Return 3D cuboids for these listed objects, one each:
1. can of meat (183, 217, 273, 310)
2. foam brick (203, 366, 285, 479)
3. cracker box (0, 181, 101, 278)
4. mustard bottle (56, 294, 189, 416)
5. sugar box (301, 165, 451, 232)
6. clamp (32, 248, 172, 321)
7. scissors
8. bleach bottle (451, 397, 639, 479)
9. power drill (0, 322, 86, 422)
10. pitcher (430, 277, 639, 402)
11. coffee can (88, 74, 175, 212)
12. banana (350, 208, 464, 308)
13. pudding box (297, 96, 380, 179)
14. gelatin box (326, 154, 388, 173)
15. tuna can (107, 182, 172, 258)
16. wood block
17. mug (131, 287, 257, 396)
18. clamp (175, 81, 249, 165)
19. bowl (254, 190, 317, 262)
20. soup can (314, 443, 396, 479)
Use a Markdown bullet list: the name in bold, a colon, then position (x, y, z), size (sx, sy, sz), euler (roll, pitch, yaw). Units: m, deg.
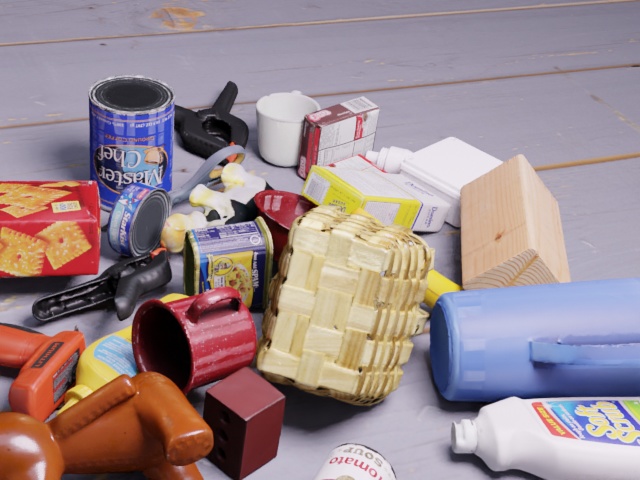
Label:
- **can of meat**: position (-0.099, 0.031, 1.134), size (0.083, 0.102, 0.057), euler (-8, 38, -18)
- **foam brick**: position (-0.070, 0.165, 0.957), size (0.053, 0.078, 0.051), euler (32, 39, 33)
- **cracker box**: position (-0.346, -0.017, 1.154), size (0.213, 0.072, 0.164), euler (0, 18, -11)
- **mustard bottle**: position (-0.173, 0.124, 1.017), size (0.096, 0.058, 0.191), euler (33, 41, 22)
- **sugar box**: position (0.070, -0.048, 1.283), size (0.093, 0.048, 0.175), euler (36, 19, 36)
- **clamp**: position (-0.219, 0.049, 1.126), size (0.120, 0.039, 0.171), euler (1, 15, 18)
- **scissors**: position (-0.165, -0.066, 1.284), size (0.201, 0.096, 0.016), euler (-18, 60, -37)
- **bleach bottle**: position (0.249, 0.191, 0.990), size (0.250, 0.068, 0.102), euler (2, 33, -3)
- **power drill**: position (-0.331, 0.115, 1.005), size (0.188, 0.057, 0.184), euler (16, 34, 14)
- **pitcher**: position (0.239, 0.103, 1.055), size (0.242, 0.149, 0.145), euler (-1, 48, -6)
- **coffee can**: position (-0.229, -0.115, 1.295), size (0.102, 0.140, 0.103), euler (5, 34, -3)
- **banana**: position (0.110, 0.037, 1.162), size (0.197, 0.037, 0.069), euler (33, 23, -20)
- **pudding box**: position (0.024, -0.132, 1.411), size (0.113, 0.090, 0.039), euler (-21, 44, -37)
- **gelatin box**: position (0.042, -0.073, 1.380), size (0.089, 0.030, 0.073), euler (-22, 45, -36)
- **tuna can**: position (-0.204, -0.021, 1.207), size (0.034, 0.086, 0.086), euler (18, 35, 18)
- **wood block**: position (0.219, 0.002, 1.212), size (0.091, 0.090, 0.206), euler (-30, 24, 24)
- **mug**: position (-0.107, 0.083, 0.965), size (0.081, 0.117, 0.093), euler (-13, 53, -43)
- **clamp**: position (-0.167, -0.162, 1.471), size (0.164, 0.036, 0.210), euler (-7, 36, -19)
- **bowl**: position (-0.008, 0.001, 1.209), size (0.162, 0.055, 0.162), euler (20, 17, -7)
- **soup can**: position (0.017, 0.226, 0.889), size (0.068, 0.068, 0.102), euler (18, 34, 17)
